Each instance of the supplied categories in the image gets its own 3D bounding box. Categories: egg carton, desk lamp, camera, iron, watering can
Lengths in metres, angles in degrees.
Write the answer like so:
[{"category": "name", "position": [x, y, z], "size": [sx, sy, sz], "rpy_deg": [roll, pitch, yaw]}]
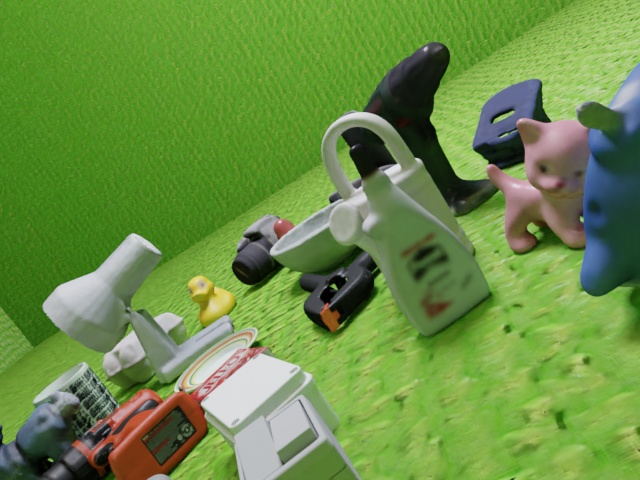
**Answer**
[{"category": "egg carton", "position": [-0.303, 0.191, 1.000], "size": [0.107, 0.069, 0.150], "rpy_deg": [-26, 13, 33]}, {"category": "desk lamp", "position": [-0.272, 0.112, 0.871], "size": [0.203, 0.214, 0.117], "rpy_deg": [-35, 11, -8]}, {"category": "camera", "position": [-0.122, 0.023, 1.124], "size": [0.142, 0.101, 0.137], "rpy_deg": [-21, 16, 48]}, {"category": "iron", "position": [0.251, -0.076, 0.363], "size": [0.259, 0.141, 0.118], "rpy_deg": [-39, 12, -27]}, {"category": "watering can", "position": [0.071, -0.042, 0.600], "size": [0.100, 0.194, 0.173], "rpy_deg": [-30, 12, 18]}]

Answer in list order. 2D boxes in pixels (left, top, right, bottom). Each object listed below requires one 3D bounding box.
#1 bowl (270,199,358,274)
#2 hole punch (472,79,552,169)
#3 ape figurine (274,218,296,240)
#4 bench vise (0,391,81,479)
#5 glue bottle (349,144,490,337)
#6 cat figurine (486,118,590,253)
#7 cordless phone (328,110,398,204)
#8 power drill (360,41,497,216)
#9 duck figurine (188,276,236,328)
[{"category": "bowl", "position": [0.008, 0.003, 0.901], "size": [0.167, 0.075, 0.167], "rpy_deg": [-32, 11, 7]}, {"category": "hole punch", "position": [0.275, -0.165, 0.818], "size": [0.101, 0.091, 0.108], "rpy_deg": [-42, 14, -36]}, {"category": "ape figurine", "position": [-0.049, 0.000, 1.034], "size": [0.078, 0.092, 0.076], "rpy_deg": [-34, 11, 0]}, {"category": "bench vise", "position": [-0.404, 0.237, 0.689], "size": [0.208, 0.220, 0.121], "rpy_deg": [-40, 13, -28]}, {"category": "glue bottle", "position": [0.073, -0.006, 0.490], "size": [0.078, 0.173, 0.037], "rpy_deg": [-35, 11, -8]}, {"category": "cat figurine", "position": [0.198, -0.056, 0.495], "size": [0.067, 0.118, 0.127], "rpy_deg": [-39, 12, -25]}, {"category": "cordless phone", "position": [0.065, -0.118, 0.970], "size": [0.147, 0.185, 0.094], "rpy_deg": [-26, 13, 33]}, {"category": "power drill", "position": [0.143, -0.136, 0.759], "size": [0.076, 0.208, 0.229], "rpy_deg": [-37, 12, -19]}, {"category": "duck figurine", "position": [-0.207, 0.104, 1.057], "size": [0.077, 0.086, 0.104], "rpy_deg": [-31, 11, 11]}]
